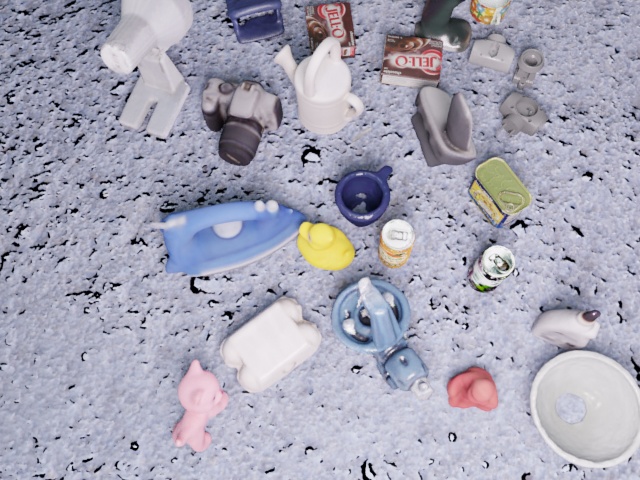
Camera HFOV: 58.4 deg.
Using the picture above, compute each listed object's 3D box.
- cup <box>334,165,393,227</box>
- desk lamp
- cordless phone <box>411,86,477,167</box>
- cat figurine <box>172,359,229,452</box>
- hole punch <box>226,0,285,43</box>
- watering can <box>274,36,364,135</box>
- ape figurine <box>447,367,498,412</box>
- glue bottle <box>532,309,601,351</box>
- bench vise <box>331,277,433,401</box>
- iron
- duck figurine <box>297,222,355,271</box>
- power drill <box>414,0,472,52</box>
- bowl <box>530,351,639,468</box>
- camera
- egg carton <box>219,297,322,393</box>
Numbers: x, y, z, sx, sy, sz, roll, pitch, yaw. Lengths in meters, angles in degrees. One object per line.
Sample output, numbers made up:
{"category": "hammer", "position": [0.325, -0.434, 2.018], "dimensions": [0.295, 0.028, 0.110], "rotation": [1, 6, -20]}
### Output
{"category": "cup", "position": [0.079, -0.070, 0.974], "dimensions": [0.091, 0.095, 0.118], "rotation": [40, 77, 14]}
{"category": "desk lamp", "position": [-0.300, -0.323, 1.009], "dimensions": [0.118, 0.213, 0.203], "rotation": [16, 73, 8]}
{"category": "cordless phone", "position": [0.220, -0.217, 0.971], "dimensions": [0.094, 0.185, 0.147], "rotation": [-20, 72, -4]}
{"category": "cat figurine", "position": [-0.187, 0.251, 0.865], "dimensions": [0.067, 0.118, 0.128], "rotation": [18, 73, 8]}
{"category": "hole punch", "position": [-0.130, -0.452, 1.110], "dimensions": [0.108, 0.091, 0.101], "rotation": [-15, 72, -3]}
{"category": "watering can", "position": [-0.003, -0.275, 0.993], "dimensions": [0.172, 0.194, 0.101], "rotation": [12, 72, 6]}
{"category": "ape figurine", "position": [0.238, 0.229, 0.871], "dimensions": [0.077, 0.092, 0.076], "rotation": [38, 77, 13]}
{"category": "glue bottle", "position": [0.380, 0.127, 0.857], "dimensions": [0.078, 0.173, 0.037], "rotation": [25, 74, 10]}
{"category": "bench vise", "position": [0.104, 0.129, 0.842], "dimensions": [0.207, 0.220, 0.121], "rotation": [36, 77, 13]}
{"category": "iron", "position": [-0.145, -0.028, 0.944], "dimensions": [0.258, 0.141, 0.118], "rotation": [-14, 72, -3]}
{"category": "duck figurine", "position": [0.009, 0.003, 0.957], "dimensions": [0.104, 0.086, 0.077], "rotation": [28, 75, 11]}
{"category": "power drill", "position": [0.245, -0.436, 1.030], "dimensions": [0.229, 0.208, 0.075], "rotation": [9, 72, 5]}
{"category": "bowl", "position": [0.393, 0.255, 0.866], "dimensions": [0.167, 0.075, 0.167], "rotation": [-1, 72, 2]}
{"category": "camera", "position": [-0.152, -0.213, 1.027], "dimensions": [0.143, 0.101, 0.137], "rotation": [14, 73, 7]}
{"category": "egg carton", "position": [-0.078, 0.168, 0.914], "dimensions": [0.150, 0.069, 0.107], "rotation": [-37, 74, -10]}
